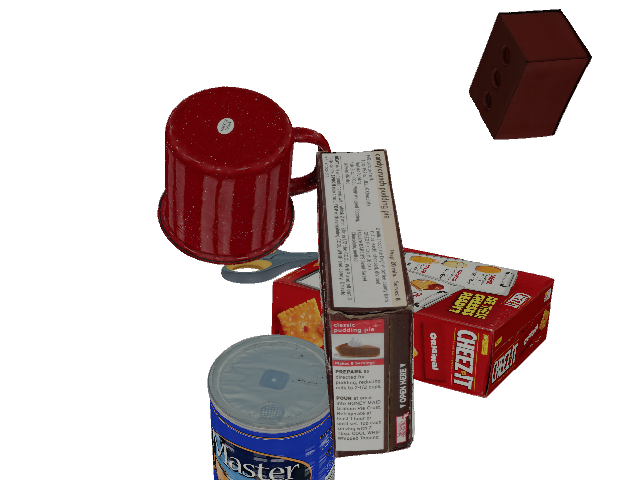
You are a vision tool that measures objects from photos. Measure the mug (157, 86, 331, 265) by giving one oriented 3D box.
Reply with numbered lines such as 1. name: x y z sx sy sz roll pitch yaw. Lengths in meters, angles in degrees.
1. mug: -0.048 -0.046 0.697 0.117 0.093 0.081 -7 -39 -13

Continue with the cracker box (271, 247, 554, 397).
1. cracker box: 0.086 0.066 0.987 0.214 0.072 0.163 12 20 28

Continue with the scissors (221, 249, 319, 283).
1. scissors: -0.021 0.027 1.152 0.202 0.016 0.096 5 22 5

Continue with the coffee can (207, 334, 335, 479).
1. coffee can: -0.037 0.161 0.860 0.103 0.140 0.103 1 37 -1

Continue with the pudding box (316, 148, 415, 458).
1. pudding box: 0.018 0.026 0.482 0.039 0.090 0.113 -5 39 -1

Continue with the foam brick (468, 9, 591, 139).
1. foam brick: 0.146 -0.116 0.753 0.051 0.053 0.078 -8 -37 -18
